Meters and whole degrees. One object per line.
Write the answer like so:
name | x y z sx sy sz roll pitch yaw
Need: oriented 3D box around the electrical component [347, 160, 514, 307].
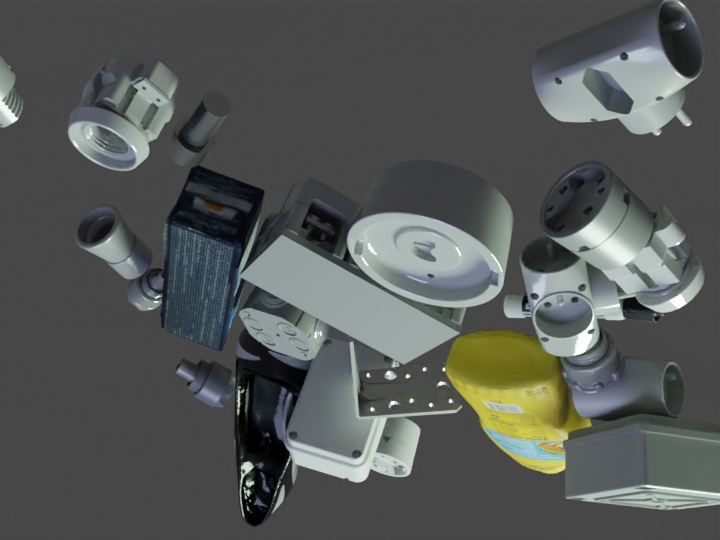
electrical component | 0.052 -0.029 0.727 0.108 0.060 0.108 16 151 9

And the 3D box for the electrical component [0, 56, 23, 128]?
electrical component | -0.272 -0.136 0.771 0.043 0.043 0.081 5 147 27

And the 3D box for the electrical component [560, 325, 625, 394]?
electrical component | 0.173 0.061 0.819 0.048 0.048 0.062 1 139 31

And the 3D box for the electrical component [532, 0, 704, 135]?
electrical component | 0.145 -0.098 0.568 0.077 0.043 0.079 -14 136 46

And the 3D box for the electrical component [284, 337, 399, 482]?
electrical component | -0.015 0.125 0.978 0.078 0.113 0.057 15 153 10

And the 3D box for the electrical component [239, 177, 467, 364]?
electrical component | 0.000 0.000 0.808 0.150 0.061 0.089 29 150 -14

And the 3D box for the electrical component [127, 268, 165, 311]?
electrical component | -0.188 0.014 0.981 0.035 0.035 0.061 32 147 -19

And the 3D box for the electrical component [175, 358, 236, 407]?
electrical component | -0.163 0.114 1.125 0.062 0.043 0.043 31 150 -15

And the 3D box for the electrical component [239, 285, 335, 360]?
electrical component | -0.058 0.035 0.908 0.080 0.051 0.080 23 152 13

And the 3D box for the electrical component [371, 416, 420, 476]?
electrical component | 0.032 0.178 1.104 0.055 0.047 0.055 16 151 9

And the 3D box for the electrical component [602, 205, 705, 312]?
electrical component | 0.190 -0.006 0.696 0.055 0.048 0.066 44 144 -22

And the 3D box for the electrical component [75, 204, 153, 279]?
electrical component | -0.209 -0.021 0.930 0.044 0.044 0.065 4 152 28

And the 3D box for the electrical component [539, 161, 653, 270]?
electrical component | 0.148 -0.032 0.668 0.047 0.055 0.055 33 149 -29

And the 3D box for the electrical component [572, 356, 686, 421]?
electrical component | 0.222 0.103 0.859 0.077 0.043 0.079 -7 149 39

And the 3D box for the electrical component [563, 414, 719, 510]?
electrical component | 0.234 0.154 0.848 0.109 0.056 0.109 10 160 -20

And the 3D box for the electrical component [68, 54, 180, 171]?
electrical component | -0.165 -0.106 0.740 0.078 0.057 0.058 -13 136 45

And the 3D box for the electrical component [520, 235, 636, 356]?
electrical component | 0.157 0.015 0.745 0.079 0.044 0.077 -11 126 12
